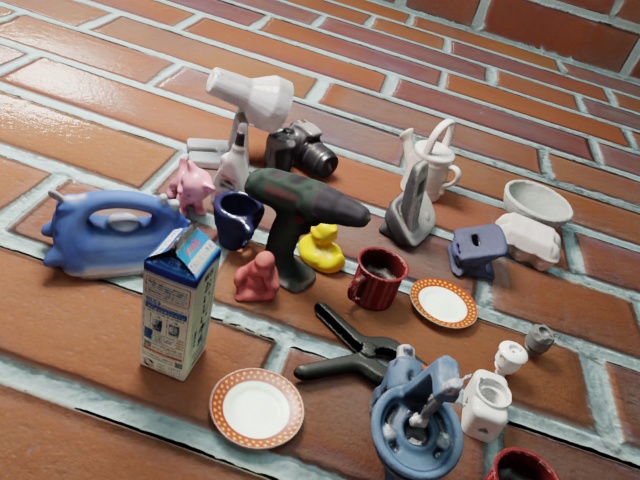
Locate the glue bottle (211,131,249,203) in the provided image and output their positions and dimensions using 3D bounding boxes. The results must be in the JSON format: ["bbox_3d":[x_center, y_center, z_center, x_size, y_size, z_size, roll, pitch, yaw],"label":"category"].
[{"bbox_3d":[-0.165,-0.134,1.106,0.078,0.173,0.037,24,37,11],"label":"glue bottle"}]

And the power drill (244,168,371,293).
[{"bbox_3d":[-0.034,-0.018,0.975,0.229,0.208,0.076,30,39,18],"label":"power drill"}]

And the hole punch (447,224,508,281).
[{"bbox_3d":[0.318,0.017,1.165,0.101,0.091,0.108,12,37,-6],"label":"hole punch"}]

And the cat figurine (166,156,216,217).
[{"bbox_3d":[-0.245,-0.108,1.089,0.067,0.118,0.127,-8,43,-29],"label":"cat figurine"}]

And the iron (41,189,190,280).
[{"bbox_3d":[-0.314,-0.027,0.936,0.259,0.141,0.118,-5,41,-26],"label":"iron"}]

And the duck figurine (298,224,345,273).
[{"bbox_3d":[0.010,0.004,1.068,0.078,0.086,0.104,-20,49,-39],"label":"duck figurine"}]

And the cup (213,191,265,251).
[{"bbox_3d":[-0.146,-0.020,1.031,0.092,0.095,0.117,-5,42,-27],"label":"cup"}]

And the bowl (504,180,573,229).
[{"bbox_3d":[0.506,-0.069,1.364,0.167,0.075,0.167,11,37,-8],"label":"bowl"}]

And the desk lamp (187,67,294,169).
[{"bbox_3d":[-0.174,-0.262,1.236,0.204,0.213,0.117,1,39,-20],"label":"desk lamp"}]

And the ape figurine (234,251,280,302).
[{"bbox_3d":[-0.099,0.057,0.951,0.077,0.092,0.076,30,38,18],"label":"ape figurine"}]

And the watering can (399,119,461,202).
[{"bbox_3d":[0.256,-0.196,1.333,0.172,0.194,0.101,24,37,11],"label":"watering can"}]

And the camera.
[{"bbox_3d":[-0.033,-0.205,1.312,0.143,0.101,0.136,-22,51,-40],"label":"camera"}]

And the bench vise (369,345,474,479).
[{"bbox_3d":[0.116,0.203,0.735,0.122,0.220,0.207,0,39,-21],"label":"bench vise"}]

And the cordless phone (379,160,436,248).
[{"bbox_3d":[0.204,-0.089,1.180,0.094,0.185,0.148,28,38,16],"label":"cordless phone"}]

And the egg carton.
[{"bbox_3d":[0.451,0.002,1.254,0.150,0.069,0.107,24,37,10],"label":"egg carton"}]
